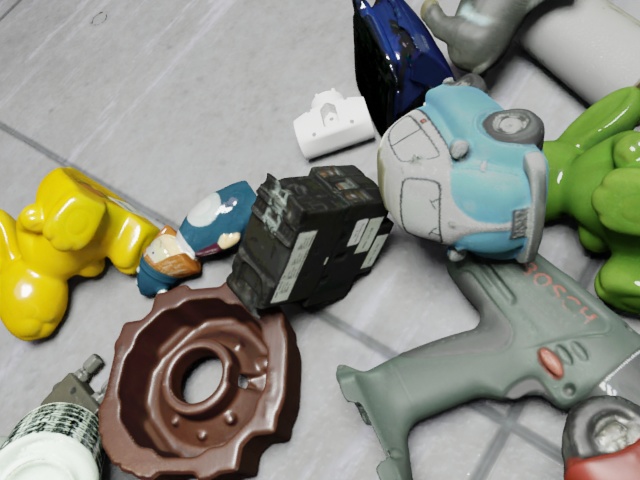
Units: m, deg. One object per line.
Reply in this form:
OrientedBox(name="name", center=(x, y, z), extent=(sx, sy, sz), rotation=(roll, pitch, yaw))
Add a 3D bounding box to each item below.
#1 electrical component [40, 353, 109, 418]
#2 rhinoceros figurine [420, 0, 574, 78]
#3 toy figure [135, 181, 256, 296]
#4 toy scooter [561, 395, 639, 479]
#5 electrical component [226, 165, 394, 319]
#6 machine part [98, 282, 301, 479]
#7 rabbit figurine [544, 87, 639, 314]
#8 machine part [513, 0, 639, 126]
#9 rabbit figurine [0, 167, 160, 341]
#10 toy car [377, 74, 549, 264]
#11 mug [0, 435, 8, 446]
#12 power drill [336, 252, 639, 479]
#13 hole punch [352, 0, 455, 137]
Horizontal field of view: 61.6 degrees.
OrientedBox(name="electrical component", center=(-0.231, 0.157, 0.504), extent=(0.063, 0.021, 0.094), rotation=(32, 76, 31))
OrientedBox(name="rhinoceros figurine", center=(0.178, -0.240, 0.482), extent=(0.190, 0.073, 0.112), rotation=(-53, 49, 17))
OrientedBox(name="toy figure", center=(-0.126, 0.000, 0.540), extent=(0.154, 0.057, 0.064), rotation=(-36, 18, -2))
OrientedBox(name="toy scooter", center=(0.220, 0.140, 0.253), extent=(0.184, 0.075, 0.135), rotation=(-2, 38, 10))
OrientedBox(name="electrical component", center=(-0.001, -0.001, 0.452), extent=(0.058, 0.134, 0.114), rotation=(47, 126, 30))
OrientedBox(name="machine part", center=(-0.099, 0.120, 0.462), extent=(0.179, 0.056, 0.179), rotation=(-8, 59, 13))
OrientedBox(name="rabbit figurine", center=(0.215, -0.048, 0.419), extent=(0.170, 0.121, 0.159), rotation=(20, 62, 45))
OrientedBox(name="machine part", center=(0.250, -0.184, 0.506), extent=(0.079, 0.079, 0.243), rotation=(-31, 57, 0))
OrientedBox(name="rabbit figurine", center=(-0.280, 0.014, 0.550), extent=(0.163, 0.121, 0.173), rotation=(29, 93, 23))
OrientedBox(name="toy car", center=(0.094, -0.054, 0.398), extent=(0.103, 0.109, 0.162), rotation=(-13, 42, -4))
OrientedBox(name="mug", center=(-0.309, 0.212, 0.448), extent=(0.081, 0.107, 0.109), rotation=(6, 62, 23))
OrientedBox(name="power drill", center=(0.128, 0.109, 0.379), extent=(0.207, 0.085, 0.232), rotation=(-32, 55, 3))
OrientedBox(name="hole punch", center=(0.087, -0.182, 0.541), extent=(0.092, 0.115, 0.142), rotation=(-15, 58, 0))
